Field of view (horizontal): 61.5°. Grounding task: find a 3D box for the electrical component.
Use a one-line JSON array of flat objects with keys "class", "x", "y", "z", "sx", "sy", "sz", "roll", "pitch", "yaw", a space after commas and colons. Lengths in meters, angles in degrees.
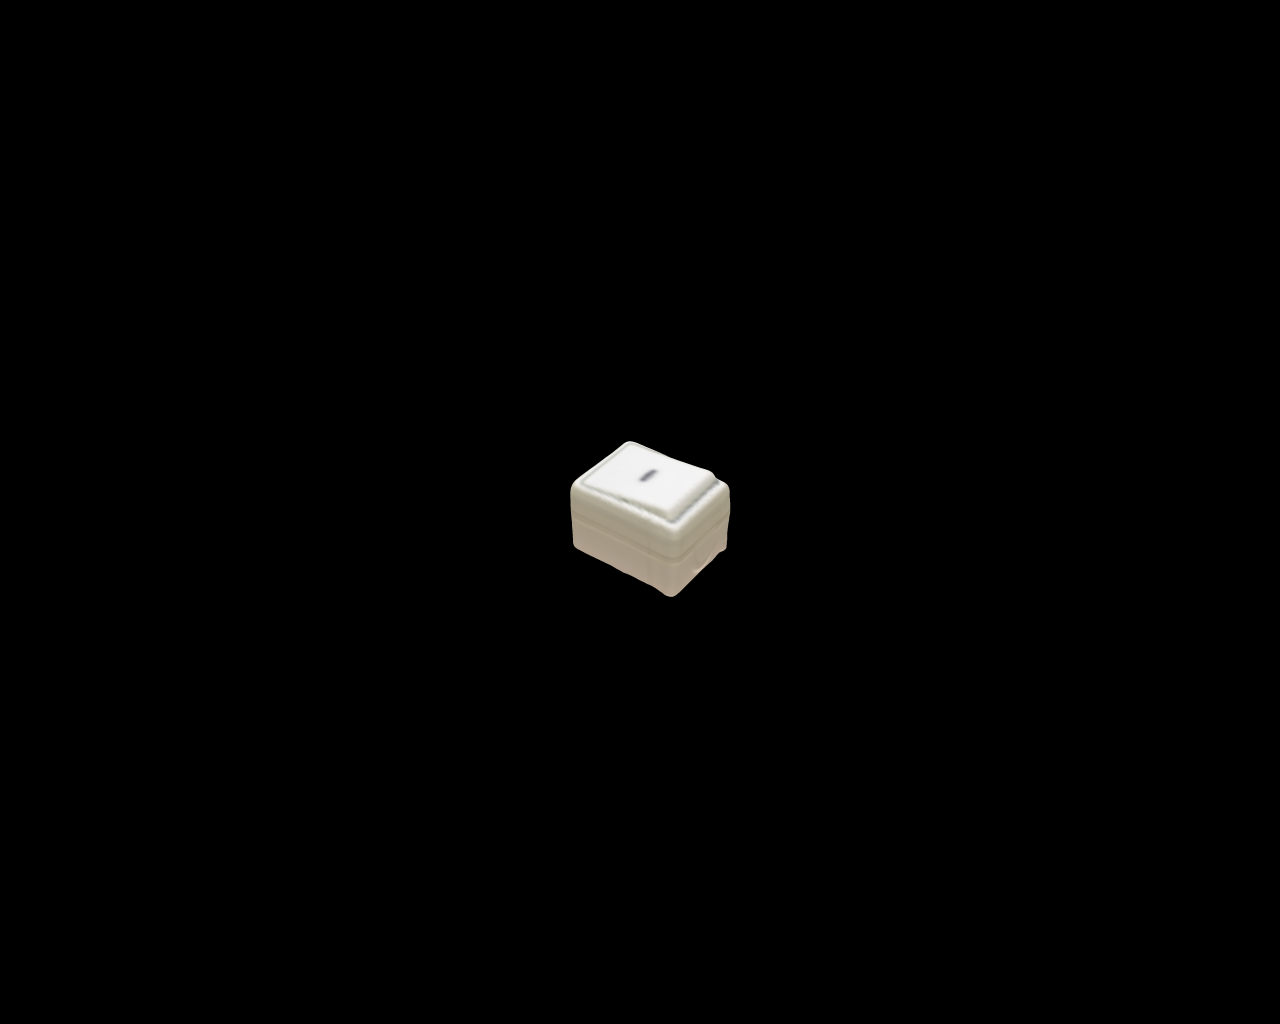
[{"class": "electrical component", "x": 0.001, "y": -0.003, "z": 0.650, "sx": 0.096, "sy": 0.061, "sz": 0.062, "roll": 26, "pitch": 46, "yaw": 28}]
